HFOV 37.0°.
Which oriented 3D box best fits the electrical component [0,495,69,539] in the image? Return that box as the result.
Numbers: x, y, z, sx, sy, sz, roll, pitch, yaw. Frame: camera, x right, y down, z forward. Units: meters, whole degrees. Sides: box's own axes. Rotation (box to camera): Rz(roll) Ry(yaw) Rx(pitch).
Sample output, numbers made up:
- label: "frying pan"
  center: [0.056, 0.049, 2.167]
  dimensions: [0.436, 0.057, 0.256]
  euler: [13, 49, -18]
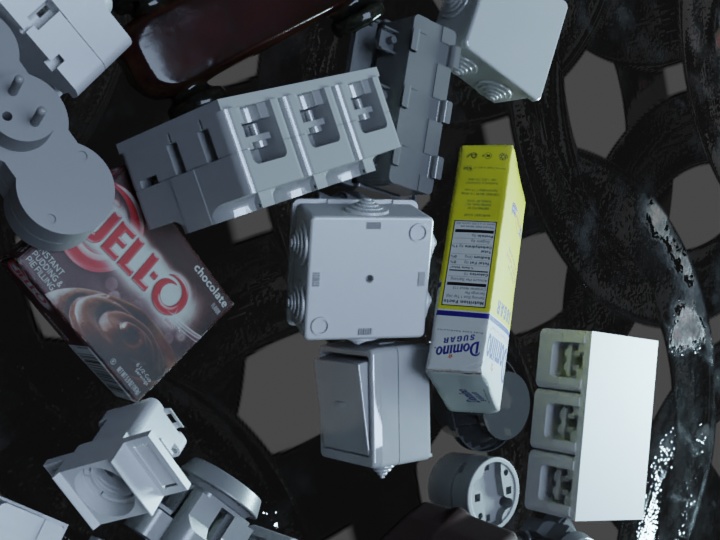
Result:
- label: "electrical component"
  center: [-0.211, 0.181, 0.571]
  dimensions: [0.079, 0.063, 0.121]
  euler: [35, 69, -33]

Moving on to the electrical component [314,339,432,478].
- label: "electrical component"
  center: [0.007, 0.098, 0.747]
  dimensions: [0.061, 0.062, 0.096]
  euler: [-2, 92, -39]

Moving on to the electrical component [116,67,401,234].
- label: "electrical component"
  center: [-0.055, -0.071, 0.652]
  dimensions: [0.150, 0.089, 0.061]
  euler: [-24, 97, -51]

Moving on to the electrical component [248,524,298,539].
- label: "electrical component"
  center: [-0.050, 0.220, 0.706]
  dimensions: [0.050, 0.056, 0.089]
  euler: [-41, 114, -31]

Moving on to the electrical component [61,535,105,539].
- label: "electrical component"
  center: [-0.143, 0.194, 0.634]
  dimensions: [0.089, 0.050, 0.055]
  euler: [35, 70, -34]

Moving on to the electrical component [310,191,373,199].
- label: "electrical component"
  center: [-0.008, -0.039, 0.751]
  dimensions: [0.061, 0.035, 0.035]
  euler: [22, 77, -34]

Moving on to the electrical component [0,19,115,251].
- label: "electrical component"
  center: [-0.179, -0.079, 0.563]
  dimensions: [0.052, 0.074, 0.138]
  euler: [-38, 96, -31]

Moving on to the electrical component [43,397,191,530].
- label: "electrical component"
  center: [-0.136, 0.110, 0.625]
  dimensions: [0.042, 0.081, 0.063]
  euler: [60, 29, -23]

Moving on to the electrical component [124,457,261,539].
- label: "electrical component"
  center: [-0.098, 0.153, 0.666]
  dimensions: [0.078, 0.058, 0.057]
  euler: [45, 67, -29]

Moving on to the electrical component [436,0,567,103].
- label: "electrical component"
  center: [0.106, -0.186, 0.831]
  dimensions: [0.100, 0.048, 0.099]
  euler: [28, 73, -36]

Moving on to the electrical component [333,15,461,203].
- label: "electrical component"
  center: [0.027, -0.113, 0.759]
  dimensions: [0.079, 0.063, 0.121]
  euler: [15, 81, -38]

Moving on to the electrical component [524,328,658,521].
- label: "electrical component"
  center: [0.190, 0.127, 0.894]
  dimensions: [0.089, 0.062, 0.150]
  euler: [9, 85, -39]

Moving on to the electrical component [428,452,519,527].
- label: "electrical component"
  center: [0.085, 0.167, 0.820]
  dimensions: [0.055, 0.047, 0.055]
  euler: [0, 91, -39]

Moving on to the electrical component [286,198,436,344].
- label: "electrical component"
  center: [0.000, 0.000, 0.719]
  dimensions: [0.100, 0.048, 0.099]
  euler: [0, 105, -16]

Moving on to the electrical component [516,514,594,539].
- label: "electrical component"
  center: [0.159, 0.237, 0.874]
  dimensions: [0.078, 0.057, 0.058]
  euler: [-43, 116, -30]

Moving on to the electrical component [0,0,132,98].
- label: "electrical component"
  center: [-0.178, -0.147, 0.602]
  dimensions: [0.055, 0.050, 0.089]
  euler: [-52, 120, -26]
